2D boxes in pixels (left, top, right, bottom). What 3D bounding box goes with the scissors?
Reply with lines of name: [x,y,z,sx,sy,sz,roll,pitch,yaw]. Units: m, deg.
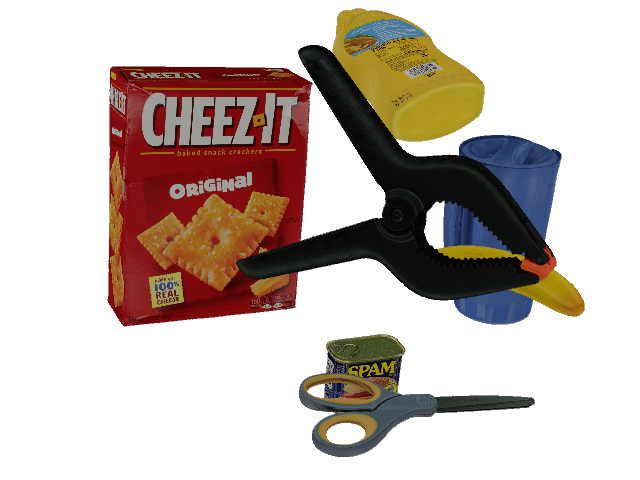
scissors: [0.078,0.152,0.897,0.202,0.016,0.096,8,39,6]

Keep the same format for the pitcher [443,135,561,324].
pitcher: [0.235,-0.011,1.438,0.149,0.243,0.145,4,24,4]

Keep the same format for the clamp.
clamp: [0.052,-0.029,0.689,0.210,0.165,0.036,16,16,18]

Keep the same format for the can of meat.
can of meat: [0.056,0.177,1.406,0.102,0.084,0.057,-5,25,-22]

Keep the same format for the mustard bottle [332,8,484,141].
mustard bottle: [0.065,-0.167,1.002,0.096,0.058,0.192,-19,45,-17]

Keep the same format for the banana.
banana: [0.183,0.038,1.076,0.198,0.037,0.069,12,39,35]

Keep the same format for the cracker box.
cracker box: [-0.098,-0.040,0.929,0.164,0.214,0.072,-4,20,-23]
